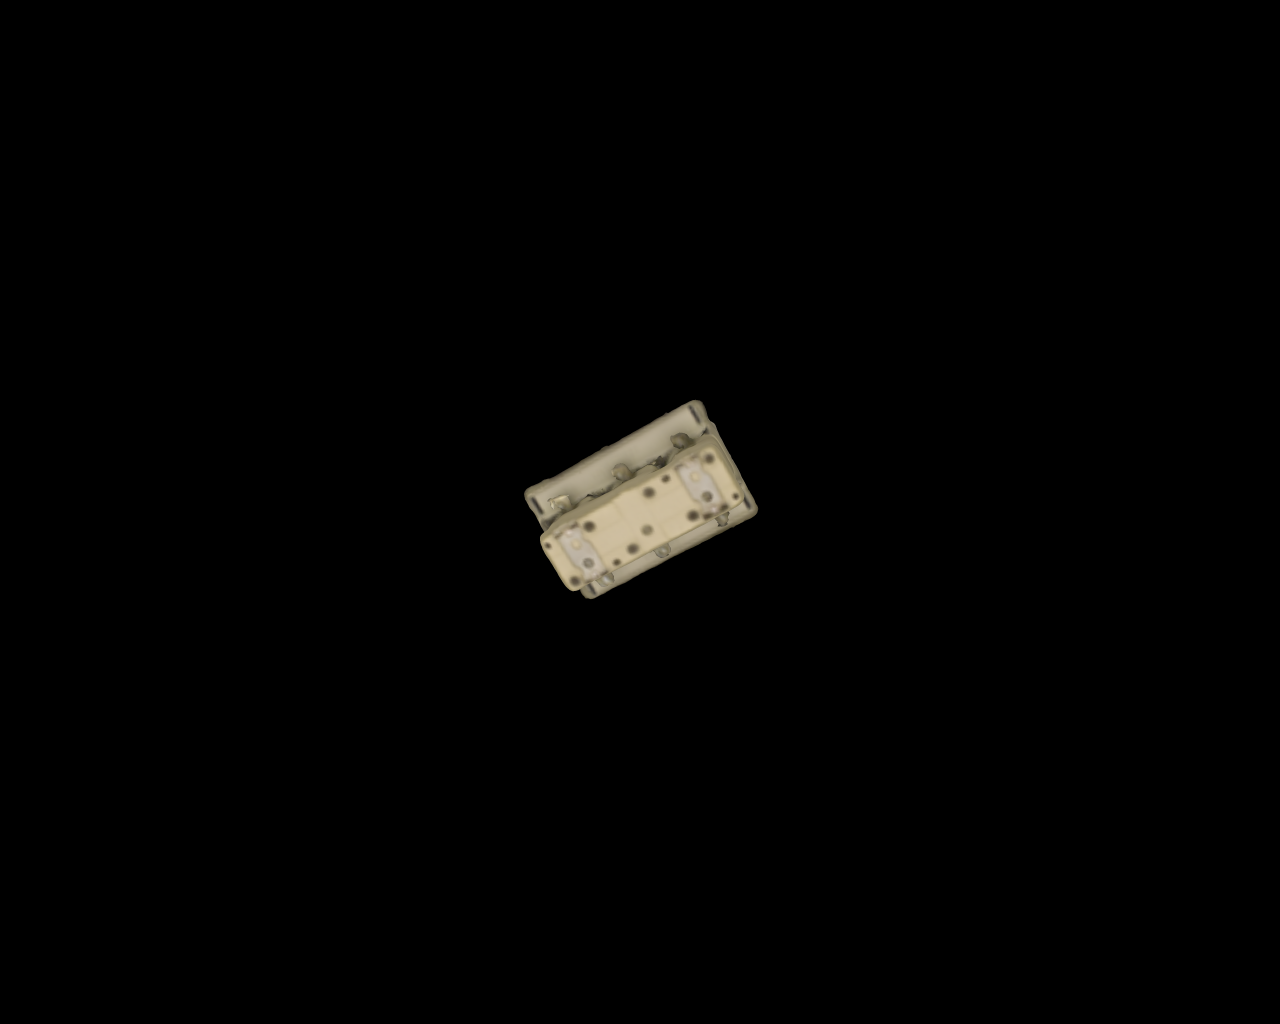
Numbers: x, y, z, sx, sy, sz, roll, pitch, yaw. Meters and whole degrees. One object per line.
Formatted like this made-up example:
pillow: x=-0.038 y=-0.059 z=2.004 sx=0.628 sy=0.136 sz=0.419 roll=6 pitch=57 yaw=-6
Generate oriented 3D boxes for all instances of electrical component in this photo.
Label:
electrical component: x=0.001 y=-0.003 z=0.650 sx=0.121 sy=0.078 sz=0.063 roll=-27 pitch=14 yaw=7
